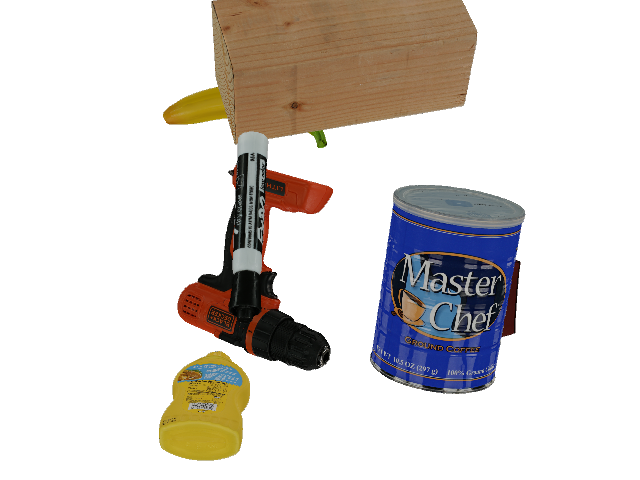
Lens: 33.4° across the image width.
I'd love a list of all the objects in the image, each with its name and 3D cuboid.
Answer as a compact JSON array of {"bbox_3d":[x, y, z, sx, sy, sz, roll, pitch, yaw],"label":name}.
[{"bbox_3d":[-0.050,0.025,1.090,0.185,0.188,0.057,19,3,28],"label":"power drill"},{"bbox_3d":[0.099,0.036,0.844,0.103,0.140,0.103,7,16,-2],"label":"coffee can"},{"bbox_3d":[-0.042,-0.009,0.632,0.020,0.121,0.020,1,-26,0],"label":"marker"},{"bbox_3d":[-0.077,-0.147,1.193,0.198,0.037,0.069,9,44,19],"label":"banana"},{"bbox_3d":[0.018,-0.158,0.913,0.206,0.090,0.091,-11,-36,-10],"label":"wood block"},{"bbox_3d":[-0.136,0.192,1.314,0.096,0.058,0.191,2,25,2],"label":"mustard bottle"},{"bbox_3d":[0.162,0.055,1.071,0.051,0.078,0.053,-12,20,-37],"label":"foam brick"}]
